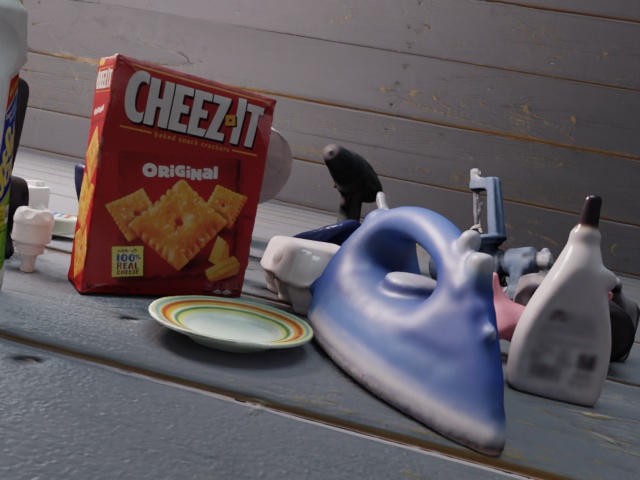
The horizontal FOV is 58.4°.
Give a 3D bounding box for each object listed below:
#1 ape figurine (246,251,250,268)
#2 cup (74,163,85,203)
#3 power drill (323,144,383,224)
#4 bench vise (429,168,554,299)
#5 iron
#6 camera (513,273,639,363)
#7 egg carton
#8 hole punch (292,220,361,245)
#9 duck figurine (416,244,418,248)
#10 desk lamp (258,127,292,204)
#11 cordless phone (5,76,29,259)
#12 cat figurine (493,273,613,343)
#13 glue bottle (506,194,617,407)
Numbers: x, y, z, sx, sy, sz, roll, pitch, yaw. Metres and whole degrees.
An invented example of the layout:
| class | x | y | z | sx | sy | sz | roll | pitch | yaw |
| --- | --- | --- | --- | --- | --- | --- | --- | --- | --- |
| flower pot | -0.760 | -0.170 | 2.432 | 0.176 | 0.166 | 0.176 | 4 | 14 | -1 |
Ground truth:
| class | x | y | z | sx | sy | sz | roll | pitch | yaw |
| --- | --- | --- | --- | --- | --- | --- | --- | --- | --- |
| ape figurine | -0.119 | 0.001 | 0.702 | 0.078 | 0.092 | 0.076 | 8 | 7 | -32 |
| cup | -0.368 | -0.075 | 0.950 | 0.091 | 0.095 | 0.117 | 11 | 6 | -4 |
| power drill | 0.048 | -0.059 | 1.052 | 0.075 | 0.208 | 0.230 | 14 | 6 | 23 |
| bench vise | 0.310 | -0.009 | 1.015 | 0.207 | 0.220 | 0.122 | 13 | 6 | 18 |
| iron | 0.079 | 0.040 | 0.449 | 0.119 | 0.141 | 0.257 | 9 | 6 | -20 |
| camera | 0.300 | 0.084 | 0.664 | 0.143 | 0.101 | 0.137 | 13 | 6 | 15 |
| egg carton | -0.006 | 0.040 | 0.653 | 0.107 | 0.069 | 0.150 | 9 | 6 | -24 |
| hole punch | 0.009 | 0.003 | 0.945 | 0.100 | 0.091 | 0.109 | 13 | 6 | 20 |
| duck figurine | 0.131 | 0.020 | 1.053 | 0.104 | 0.086 | 0.077 | 11 | 6 | -3 |
| desk lamp | -0.145 | -0.085 | 0.896 | 0.118 | 0.213 | 0.202 | 7 | 7 | -36 |
| cordless phone | -0.357 | -0.080 | 0.554 | 0.094 | 0.185 | 0.148 | 14 | 6 | 24 |
| cat figurine | 0.223 | 0.069 | 0.571 | 0.127 | 0.118 | 0.067 | 12 | 6 | 12 |
| glue bottle | 0.212 | 0.047 | 0.482 | 0.078 | 0.173 | 0.037 | 12 | 6 | 8 |
